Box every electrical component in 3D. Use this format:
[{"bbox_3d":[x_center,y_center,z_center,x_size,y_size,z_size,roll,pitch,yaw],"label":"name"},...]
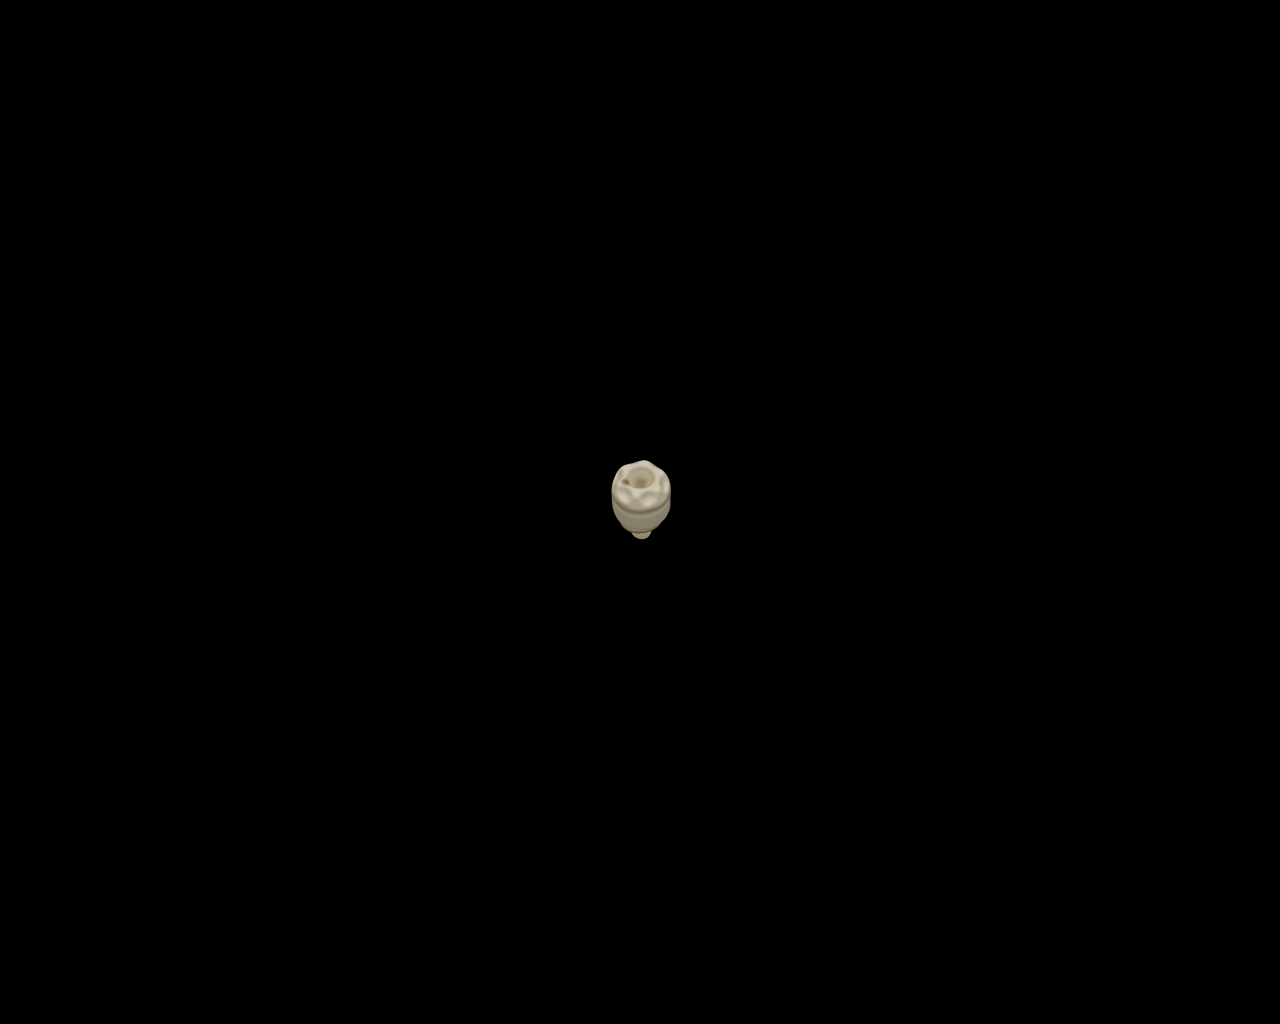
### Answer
[{"bbox_3d":[0.001,-0.003,0.650,0.035,0.035,0.061,0,-36,0],"label":"electrical component"}]
